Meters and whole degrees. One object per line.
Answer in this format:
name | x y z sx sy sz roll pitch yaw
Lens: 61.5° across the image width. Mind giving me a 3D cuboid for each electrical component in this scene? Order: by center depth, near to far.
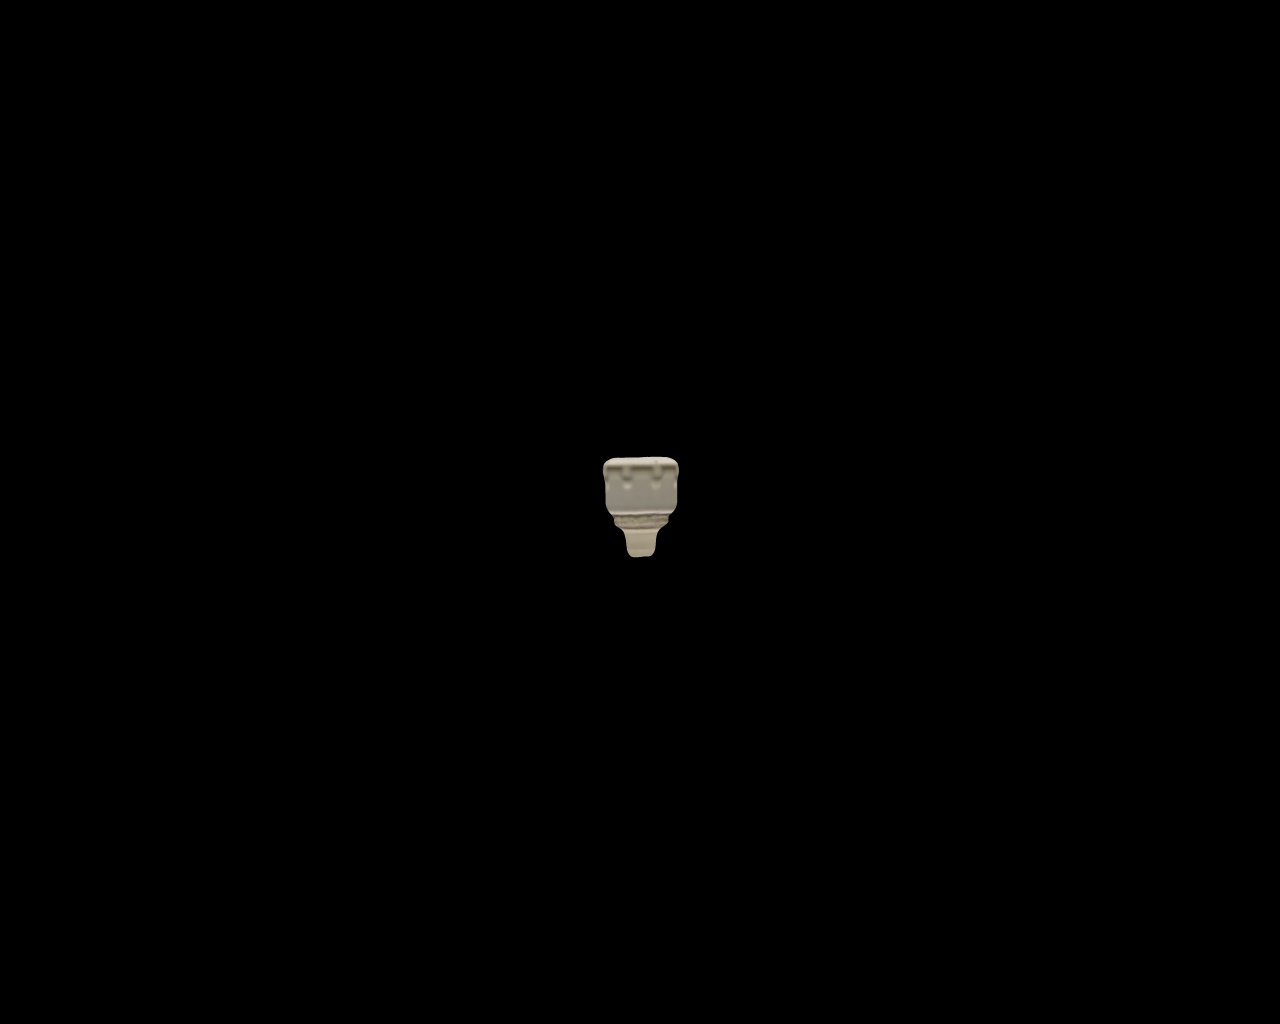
electrical component | 0.001 -0.003 0.650 0.048 0.062 0.048 0 2 0
